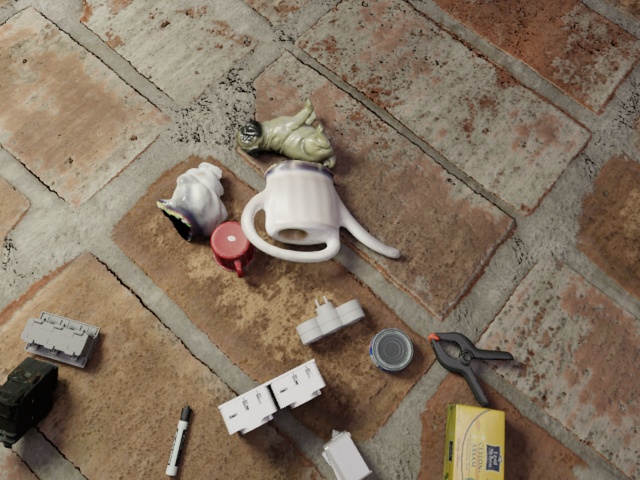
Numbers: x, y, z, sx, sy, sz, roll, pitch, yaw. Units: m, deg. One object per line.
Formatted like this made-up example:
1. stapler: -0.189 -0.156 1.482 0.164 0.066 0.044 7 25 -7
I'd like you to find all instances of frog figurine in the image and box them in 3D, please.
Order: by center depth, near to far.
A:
1. frog figurine: -0.245 -0.089 1.088 0.136 0.122 0.162 49 62 -22

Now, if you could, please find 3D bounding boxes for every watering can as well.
1. watering can: 0.003 -0.055 1.099 0.347 0.102 0.228 4 64 -20
